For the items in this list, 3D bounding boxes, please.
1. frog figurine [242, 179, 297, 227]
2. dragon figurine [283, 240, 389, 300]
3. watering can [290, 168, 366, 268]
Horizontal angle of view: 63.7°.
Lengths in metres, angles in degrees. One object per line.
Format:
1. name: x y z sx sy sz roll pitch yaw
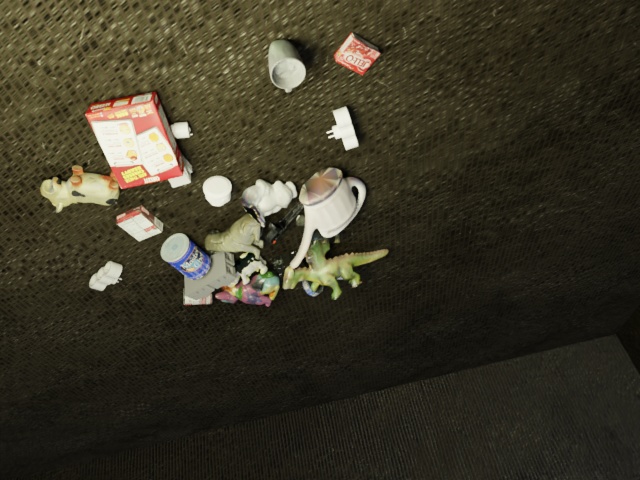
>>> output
1. frog figurine: -0.154 -0.134 1.562 0.161 0.124 0.134 -47 136 -16
2. dragon figurine: 0.045 0.069 1.846 0.413 0.124 0.238 -34 125 -11
3. watering can: 0.005 -0.080 1.583 0.350 0.105 0.220 -44 135 -12
